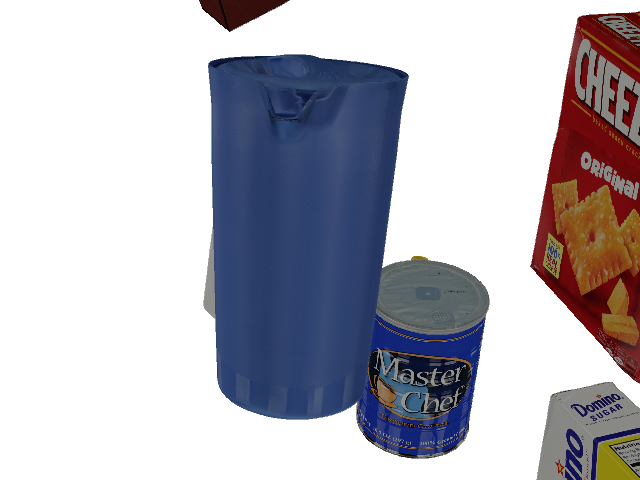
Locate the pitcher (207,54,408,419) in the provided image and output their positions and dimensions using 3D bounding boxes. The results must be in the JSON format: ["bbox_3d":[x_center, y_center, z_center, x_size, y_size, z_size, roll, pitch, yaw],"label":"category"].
[{"bbox_3d":[-0.012,-0.008,0.751,0.148,0.243,0.145,-9,21,-37],"label":"pitcher"}]

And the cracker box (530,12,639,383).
[{"bbox_3d":[0.226,-0.032,0.751,0.072,0.214,0.164,-7,33,-16],"label":"cracker box"}]

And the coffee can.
[{"bbox_3d":[0.087,0.102,0.927,0.103,0.140,0.103,2,31,-2],"label":"coffee can"}]

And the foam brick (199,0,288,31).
[{"bbox_3d":[-0.066,-0.228,0.928,0.078,0.051,0.053,-32,48,-15],"label":"foam brick"}]

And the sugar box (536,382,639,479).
[{"bbox_3d":[0.165,0.154,0.505,0.048,0.093,0.176,-9,28,-21],"label":"sugar box"}]

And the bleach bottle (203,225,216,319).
[{"bbox_3d":[-0.068,-0.034,1.201,0.102,0.251,0.068,-1,20,-32],"label":"bleach bottle"}]

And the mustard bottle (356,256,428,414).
[{"bbox_3d":[0.096,0.111,1.150,0.096,0.192,0.058,12,14,24],"label":"mustard bottle"}]
